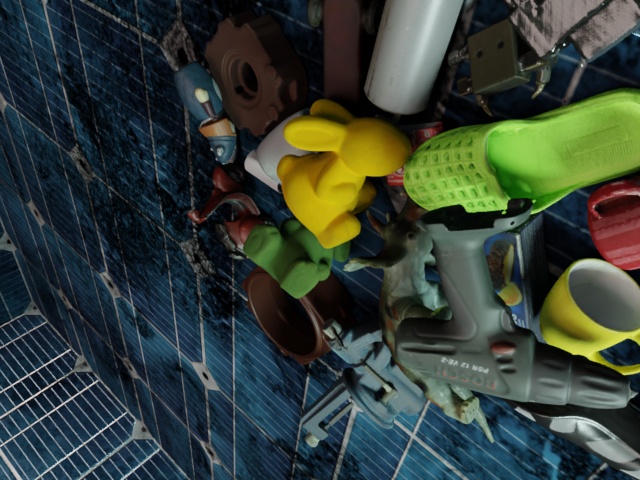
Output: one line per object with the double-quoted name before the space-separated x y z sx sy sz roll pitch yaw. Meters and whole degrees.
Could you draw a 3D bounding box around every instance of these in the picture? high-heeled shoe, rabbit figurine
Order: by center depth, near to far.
"high-heeled shoe" 0.334 0.231 0.658 0.249 0.086 0.145 11 140 45
"rabbit figurine" 0.033 -0.098 0.666 0.162 0.122 0.173 52 137 -8
"rabbit figurine" -0.002 -0.002 0.808 0.121 0.170 0.159 41 -178 22

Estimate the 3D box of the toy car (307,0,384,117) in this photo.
"toy car" 0.032 -0.212 0.672 0.089 0.053 0.201 13 131 19

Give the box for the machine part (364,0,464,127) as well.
"machine part" 0.102 -0.223 0.567 0.079 0.079 0.243 37 139 23

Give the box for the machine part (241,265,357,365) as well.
"machine part" -0.043 0.119 0.984 0.201 0.087 0.201 51 143 3

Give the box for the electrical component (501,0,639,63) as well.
"electrical component" 0.217 -0.223 0.454 0.134 0.058 0.115 53 146 4

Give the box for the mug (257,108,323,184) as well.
"mug" -0.027 -0.131 0.779 0.109 0.081 0.107 58 136 11

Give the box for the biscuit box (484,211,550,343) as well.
"biscuit box" 0.235 0.063 0.648 0.059 0.063 0.202 11 124 45

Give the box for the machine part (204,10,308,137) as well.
"machine part" -0.100 -0.242 0.796 0.180 0.056 0.179 30 136 33

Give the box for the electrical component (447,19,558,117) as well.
"electrical component" 0.183 -0.174 0.544 0.102 0.045 0.078 -20 74 50

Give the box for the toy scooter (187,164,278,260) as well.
"toy scooter" -0.159 -0.036 0.953 0.075 0.135 0.183 -14 108 50

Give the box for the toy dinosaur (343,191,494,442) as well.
"toy dinosaur" 0.145 0.128 0.764 0.192 0.131 0.404 28 141 49

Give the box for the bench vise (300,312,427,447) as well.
"bench vise" 0.049 0.243 0.881 0.223 0.240 0.129 41 -169 -25

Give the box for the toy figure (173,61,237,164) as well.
"toy figure" -0.168 -0.192 0.820 0.058 0.064 0.154 -20 110 17

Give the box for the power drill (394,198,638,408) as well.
"power drill" 0.184 0.064 0.542 0.232 0.086 0.207 -1 113 31
